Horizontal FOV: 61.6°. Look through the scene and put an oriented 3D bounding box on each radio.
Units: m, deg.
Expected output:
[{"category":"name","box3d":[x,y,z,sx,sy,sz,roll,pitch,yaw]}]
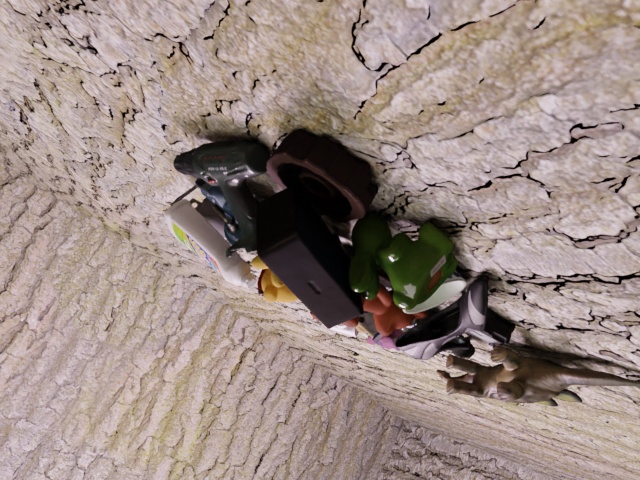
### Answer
[{"category":"radio","box3d":[-0.015,0.029,0.861,0.073,0.131,0.229,-24,134,14]}]

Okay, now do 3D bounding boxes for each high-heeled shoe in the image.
[{"category":"high-heeled shoe","box3d":[0.219,0.141,0.982,0.145,0.086,0.248,5,135,6]}]

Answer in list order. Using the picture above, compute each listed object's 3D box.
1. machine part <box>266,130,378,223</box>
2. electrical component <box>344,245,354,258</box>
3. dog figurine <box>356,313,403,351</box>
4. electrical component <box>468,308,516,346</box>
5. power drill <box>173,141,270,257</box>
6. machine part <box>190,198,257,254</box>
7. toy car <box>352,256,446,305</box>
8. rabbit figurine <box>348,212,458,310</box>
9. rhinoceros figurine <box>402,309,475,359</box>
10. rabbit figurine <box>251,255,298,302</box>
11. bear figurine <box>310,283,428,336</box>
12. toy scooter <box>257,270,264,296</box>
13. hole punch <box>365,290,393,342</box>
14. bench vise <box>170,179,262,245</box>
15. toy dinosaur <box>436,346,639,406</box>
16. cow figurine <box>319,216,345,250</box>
[{"category":"machine part","box3d":[0.002,-0.096,0.828,0.179,0.056,0.179,28,163,9]},{"category":"electrical component","box3d":[0.047,0.043,1.151,0.078,0.045,0.102,9,154,50]},{"category":"dog figurine","box3d":[0.150,0.214,1.368,0.191,0.108,0.219,30,165,-5]},{"category":"electrical component","box3d":[0.313,0.162,1.062,0.119,0.048,0.075,30,162,0]},{"category":"power drill","box3d":[-0.162,-0.077,0.969,0.232,0.086,0.207,-9,99,43]},{"category":"machine part","box3d":[-0.205,-0.037,1.273,0.243,0.079,0.079,28,162,6]},{"category":"toy car","box3d":[0.157,0.069,1.041,0.202,0.053,0.089,30,173,-13]},{"category":"rabbit figurine","box3d":[0.116,0.030,0.883,0.170,0.159,0.121,37,178,31]},{"category":"rhinoceros figurine","box3d":[0.275,0.209,1.227,0.190,0.073,0.112,38,150,-21]},{"category":"rabbit figurine","box3d":[-0.071,0.041,1.144,0.122,0.162,0.173,39,123,24]},{"category":"bear figurine","box3d":[0.099,0.134,1.016,0.195,0.132,0.120,40,156,-30]},{"category":"toy scooter","box3d":[-0.108,0.102,1.406,0.075,0.135,0.183,20,161,25]},{"category":"hole punch","box3d":[0.142,0.151,1.195,0.092,0.116,0.142,46,157,14]},{"category":"bench vise","box3d":[-0.167,-0.045,1.131,0.224,0.129,0.240,23,157,28]},{"category":"toy dinosaur","box3d":[0.423,0.285,1.099,0.198,0.105,0.472,18,162,-28]},{"category":"cow figurine","box3d":[-0.002,-0.003,1.020,0.127,0.085,0.195,62,-176,14]}]
